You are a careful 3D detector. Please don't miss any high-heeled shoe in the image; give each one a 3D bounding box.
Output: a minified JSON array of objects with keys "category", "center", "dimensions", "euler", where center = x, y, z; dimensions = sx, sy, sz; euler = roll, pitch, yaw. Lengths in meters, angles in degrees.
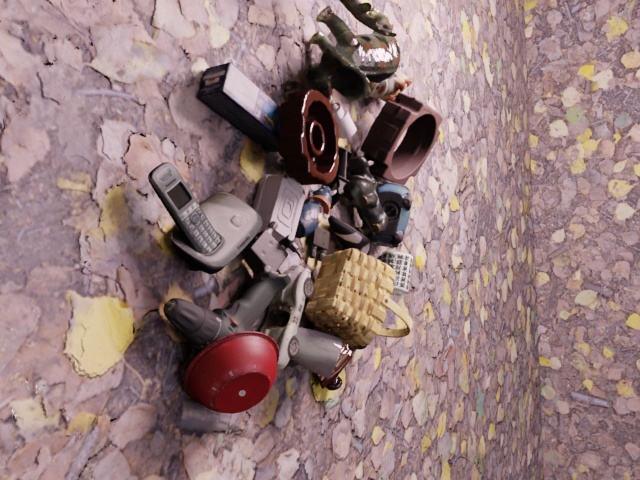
[{"category":"high-heeled shoe","center":[0.066,0.061,1.231],"dimensions":[0.248,0.086,0.145],"euler":[40,85,-28]}]

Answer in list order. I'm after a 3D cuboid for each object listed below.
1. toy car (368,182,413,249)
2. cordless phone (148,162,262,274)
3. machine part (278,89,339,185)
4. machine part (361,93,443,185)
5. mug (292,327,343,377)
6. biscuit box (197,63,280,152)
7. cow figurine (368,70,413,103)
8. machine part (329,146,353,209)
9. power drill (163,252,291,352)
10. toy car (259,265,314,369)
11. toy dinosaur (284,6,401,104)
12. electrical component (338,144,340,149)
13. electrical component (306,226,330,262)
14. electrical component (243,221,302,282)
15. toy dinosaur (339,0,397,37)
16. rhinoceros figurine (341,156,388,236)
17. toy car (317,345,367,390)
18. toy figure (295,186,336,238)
[{"category":"toy car","center":[0.177,-0.064,1.343],"dimensions":[0.103,0.109,0.161],"euler":[-21,117,-72]},{"category":"cordless phone","center":[-0.185,-0.053,0.838],"dimensions":[0.146,0.089,0.184],"euler":[-52,126,-42]},{"category":"machine part","center":[-0.020,-0.187,0.992],"dimensions":[0.179,0.056,0.179],"euler":[0,90,-66]},{"category":"machine part","center":[0.198,-0.244,1.316],"dimensions":[0.201,0.087,0.201],"euler":[8,115,-56]},{"category":"mug","center":[-0.022,0.213,1.058],"dimensions":[0.107,0.109,0.081],"euler":[25,71,-6]},{"category":"biscuit box","center":[-0.120,-0.226,0.947],"dimensions":[0.202,0.063,0.059],"euler":[34,62,-51]},{"category":"cow figurine","center":[0.145,-0.388,1.300],"dimensions":[0.127,0.085,0.195],"euler":[38,29,3]},{"category":"machine part","center":[0.044,-0.142,1.183],"dimensions":[0.084,0.039,0.139],"euler":[113,-11,-60]},{"category":"power drill","center":[-0.139,0.106,0.902],"dimensions":[0.231,0.086,0.207],"euler":[57,41,-36]},{"category":"toy car","center":[-0.067,0.140,1.006],"dimensions":[0.056,0.074,0.201],"euler":[38,59,-49]},{"category":"toy dinosaur","center":[0.098,-0.390,1.145],"dimensions":[0.405,0.131,0.192],"euler":[-28,83,-39]},{"category":"electrical component","center":[-0.008,-0.177,1.120],"dimensions":[0.119,0.048,0.074],"euler":[-52,131,-42]},{"category":"electrical component","center":[-0.002,-0.003,1.149],"dimensions":[0.063,0.021,0.094],"euler":[21,72,-53]},{"category":"electrical component","center":[-0.079,0.022,0.893],"dimensions":[0.078,0.045,0.102],"euler":[56,47,-14]},{"category":"toy dinosaur","center":[-0.006,-0.574,0.989],"dimensions":[0.470,0.199,0.105],"euler":[57,49,-30]},{"category":"rhinoceros figurine","center":[0.110,-0.102,1.252],"dimensions":[0.112,0.073,0.190],"euler":[-33,108,-43]},{"category":"toy car","center":[0.055,0.248,1.203],"dimensions":[0.202,0.053,0.089],"euler":[-47,130,-46]},{"category":"toy figure","center":[-0.016,-0.060,1.096],"dimensions":[0.154,0.064,0.057],"euler":[-51,166,-48]}]
